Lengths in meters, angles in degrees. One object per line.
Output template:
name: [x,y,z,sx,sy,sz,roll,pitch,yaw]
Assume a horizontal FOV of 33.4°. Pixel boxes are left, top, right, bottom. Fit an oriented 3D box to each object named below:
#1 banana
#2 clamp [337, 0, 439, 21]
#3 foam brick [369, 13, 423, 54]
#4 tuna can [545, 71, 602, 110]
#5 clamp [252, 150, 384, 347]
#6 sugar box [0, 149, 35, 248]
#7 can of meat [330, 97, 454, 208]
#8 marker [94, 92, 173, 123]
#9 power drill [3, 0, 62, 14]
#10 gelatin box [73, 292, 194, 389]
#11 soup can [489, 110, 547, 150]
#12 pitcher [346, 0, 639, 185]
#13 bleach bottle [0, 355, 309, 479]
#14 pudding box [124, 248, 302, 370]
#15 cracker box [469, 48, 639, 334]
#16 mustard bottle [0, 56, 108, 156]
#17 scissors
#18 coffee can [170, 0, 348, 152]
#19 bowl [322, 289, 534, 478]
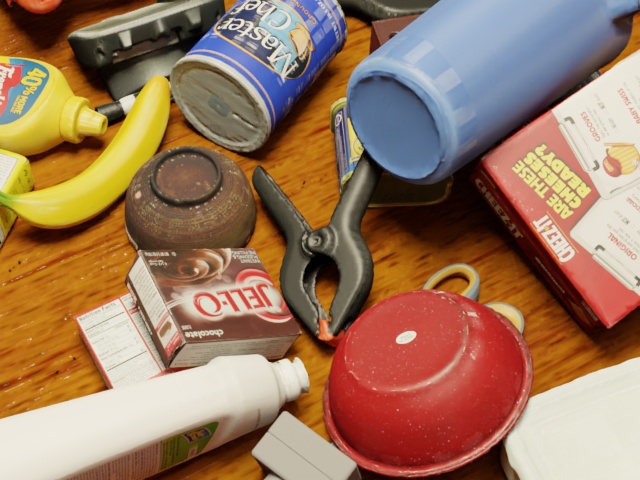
banana: [-0.186,-0.065,0.909,0.037,0.069,0.197,8,41,44]
clamp: [0.041,-0.249,1.061,0.210,0.036,0.164,22,53,12]
foam brick: [0.090,-0.175,1.002,0.078,0.051,0.053,-10,56,-9]
tuna can: [0.222,-0.131,0.984,0.086,0.034,0.086,1,54,-1]
clamp: [-0.006,0.001,0.864,0.120,0.039,0.171,-6,68,30]
sugar box: [-0.312,-0.002,0.870,0.093,0.048,0.176,14,58,8]
can of meat: [0.062,-0.077,0.928,0.102,0.057,0.084,-3,57,-3]
marker: [-0.153,-0.132,0.984,0.121,0.020,0.020,-23,58,-17]
power drill: [-0.230,-0.275,1.043,0.187,0.057,0.185,-21,33,-21]
gelatin box: [-0.138,0.082,0.823,0.073,0.030,0.089,-26,59,-18]
soup can: [0.202,-0.079,0.926,0.102,0.068,0.068,4,54,0]
pitcher: [0.128,-0.146,0.861,0.145,0.149,0.242,43,56,14]
bleach bottle: [-0.128,0.137,0.754,0.250,0.103,0.068,-16,65,-20]
pudding box: [-0.081,0.050,0.815,0.113,0.039,0.090,-3,48,-39]
cracker box: [0.254,-0.052,0.851,0.213,0.072,0.164,-35,82,-7]
mustard bottle: [-0.281,-0.122,0.949,0.192,0.058,0.096,14,54,8]
scissors: [0.090,0.102,0.824,0.096,0.016,0.201,22,57,14]
coffee can: [-0.053,-0.162,0.957,0.103,0.103,0.140,26,58,16]
bowl: [0.069,0.089,0.773,0.162,0.055,0.162,-15,42,13]
